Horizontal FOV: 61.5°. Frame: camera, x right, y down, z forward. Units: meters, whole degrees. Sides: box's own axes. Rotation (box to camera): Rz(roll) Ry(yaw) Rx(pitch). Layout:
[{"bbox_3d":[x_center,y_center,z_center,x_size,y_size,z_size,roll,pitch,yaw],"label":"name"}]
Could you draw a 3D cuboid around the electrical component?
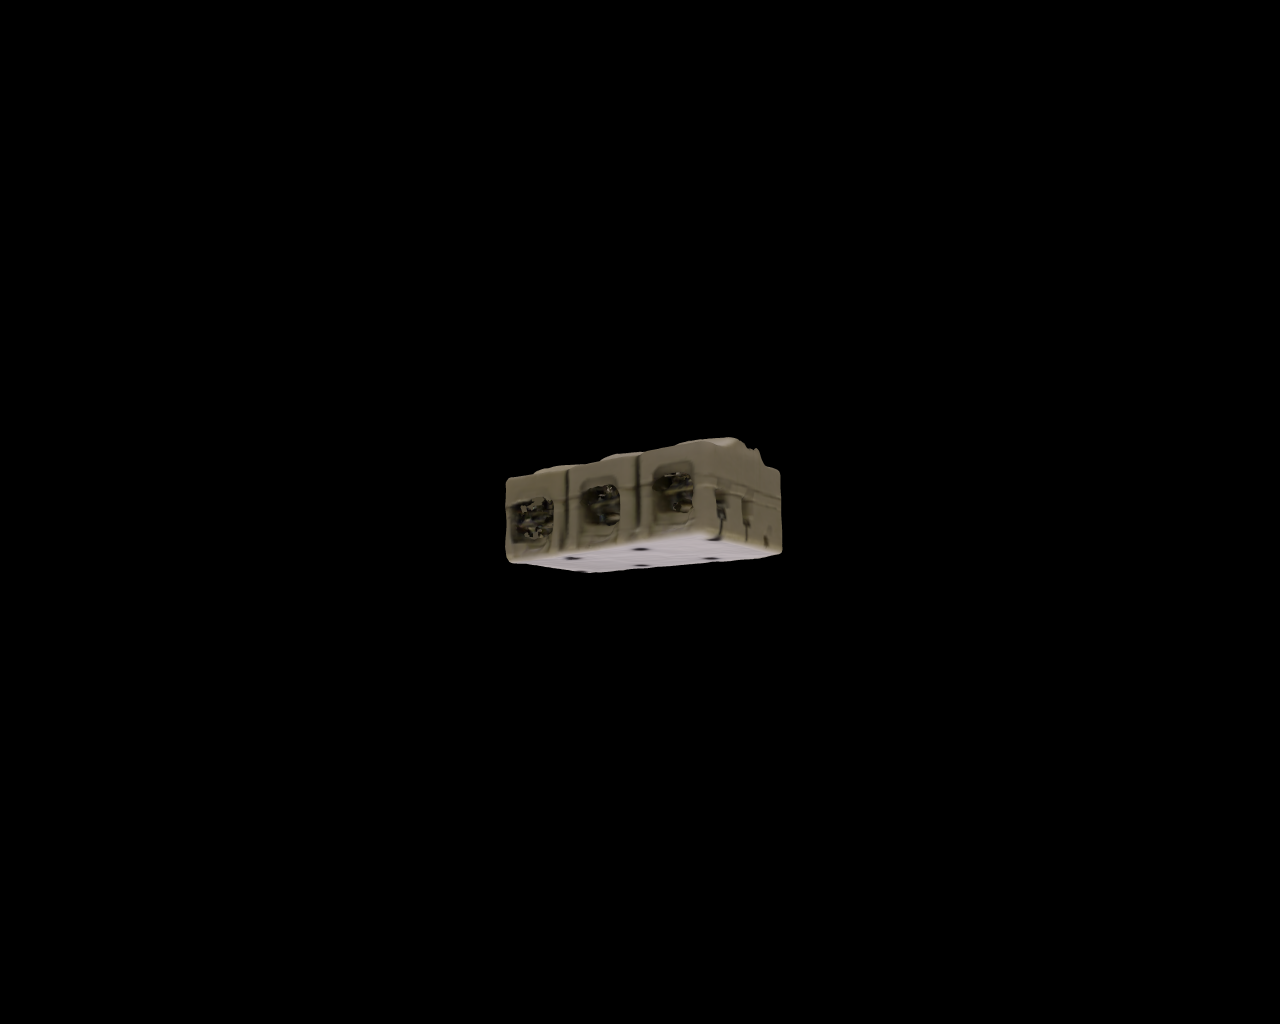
[{"bbox_3d":[0.001,-0.003,0.650,0.150,0.061,0.089,-8,-14,35],"label":"electrical component"}]
